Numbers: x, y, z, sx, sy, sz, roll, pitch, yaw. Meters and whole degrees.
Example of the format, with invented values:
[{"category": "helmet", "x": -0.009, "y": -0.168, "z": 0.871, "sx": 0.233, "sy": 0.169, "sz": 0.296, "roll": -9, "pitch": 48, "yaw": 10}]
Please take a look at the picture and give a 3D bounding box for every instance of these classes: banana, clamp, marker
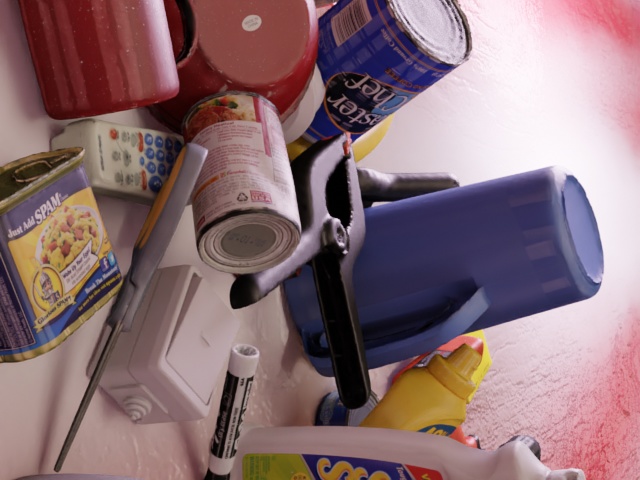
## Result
[{"category": "banana", "x": 0.022, "y": -0.099, "z": 0.965, "sx": 0.197, "sy": 0.037, "sz": 0.070, "roll": -24, "pitch": 119, "yaw": -54}, {"category": "clamp", "x": -0.005, "y": 0.001, "z": 0.785, "sx": 0.164, "sy": 0.036, "sz": 0.210, "roll": 41, "pitch": 45, "yaw": -48}, {"category": "marker", "x": -0.061, "y": 0.126, "z": 0.713, "sx": 0.020, "sy": 0.020, "sz": 0.121, "roll": -34, "pitch": 141, "yaw": -62}, {"category": "clamp", "x": 0.028, "y": -0.042, "z": 0.944, "sx": 0.171, "sy": 0.120, "sz": 0.039, "roll": 4, "pitch": 73, "yaw": -42}]

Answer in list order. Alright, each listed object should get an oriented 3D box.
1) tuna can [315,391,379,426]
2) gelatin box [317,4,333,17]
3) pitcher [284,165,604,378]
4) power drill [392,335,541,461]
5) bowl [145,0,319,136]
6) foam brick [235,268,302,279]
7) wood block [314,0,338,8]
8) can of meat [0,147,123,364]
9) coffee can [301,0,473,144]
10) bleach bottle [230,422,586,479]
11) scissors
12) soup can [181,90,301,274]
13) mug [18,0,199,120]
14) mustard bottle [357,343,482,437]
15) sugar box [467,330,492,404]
[{"category": "tuna can", "x": 0.028, "y": 0.172, "z": 0.921, "sx": 0.086, "sy": 0.034, "sz": 0.086, "roll": 30, "pitch": 55, "yaw": -58}, {"category": "gelatin box", "x": 0.019, "y": -0.177, "z": 1.022, "sx": 0.073, "sy": 0.030, "sz": 0.089, "roll": 3, "pitch": 80, "yaw": -62}, {"category": "pitcher", "x": 0.098, "y": 0.027, "z": 0.871, "sx": 0.144, "sy": 0.243, "sz": 0.149, "roll": 17, "pitch": 62, "yaw": -58}, {"category": "power drill", "x": 0.153, "y": 0.196, "z": 1.089, "sx": 0.184, "sy": 0.057, "sz": 0.187, "roll": -31, "pitch": 109, "yaw": -41}, {"category": "bowl", "x": -0.059, "y": -0.147, "z": 0.734, "sx": 0.161, "sy": 0.055, "sz": 0.162, "roll": -1, "pitch": 91, "yaw": -30}, {"category": "foam brick", "x": -0.039, "y": -0.011, "z": 0.825, "sx": 0.053, "sy": 0.051, "sz": 0.078, "roll": 62, "pitch": 31, "yaw": -30}, {"category": "wood block", "x": -0.026, "y": -0.302, "z": 0.899, "sx": 0.090, "sy": 0.091, "sz": 0.206, "roll": -27, "pitch": 106, "yaw": -63}, {"category": "can of meat", "x": -0.156, "y": 0.007, "z": 0.574, "sx": 0.102, "sy": 0.058, "sz": 0.084, "roll": -49, "pitch": 127, "yaw": -57}, {"category": "coffee can", "x": 0.039, "y": -0.151, "z": 0.875, "sx": 0.102, "sy": 0.141, "sz": 0.103, "roll": 26, "pitch": 48, "yaw": -33}, {"category": "bleach bottle", "x": 0.052, "y": 0.167, "z": 0.721, "sx": 0.068, "sy": 0.251, "sz": 0.102, "roll": 5, "pitch": 77, "yaw": -63}, {"category": "scissors", "x": -0.116, "y": 0.035, "z": 0.641, "sx": 0.202, "sy": 0.016, "sz": 0.096, "roll": -66, "pitch": -168, "yaw": -3}, {"category": "soup can", "x": -0.052, "y": -0.038, "z": 0.696, "sx": 0.068, "sy": 0.069, "sz": 0.102, "roll": 45, "pitch": 27, "yaw": -50}, {"category": "mug", "x": -0.122, "y": -0.122, "z": 0.640, "sx": 0.117, "sy": 0.093, "sz": 0.081, "roll": -22, "pitch": 108, "yaw": -41}, {"category": "mustard bottle", "x": 0.058, "y": 0.158, "z": 0.828, "sx": 0.192, "sy": 0.058, "sz": 0.096, "roll": -52, "pitch": 150, "yaw": 6}, {"category": "sugar box", "x": 0.135, "y": 0.080, "z": 1.152, "sx": 0.093, "sy": 0.048, "sz": 0.176, "roll": -46, "pitch": 124, "yaw": -55}]
